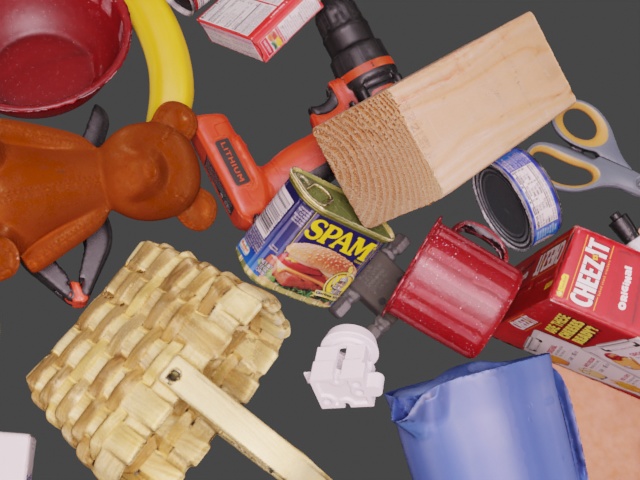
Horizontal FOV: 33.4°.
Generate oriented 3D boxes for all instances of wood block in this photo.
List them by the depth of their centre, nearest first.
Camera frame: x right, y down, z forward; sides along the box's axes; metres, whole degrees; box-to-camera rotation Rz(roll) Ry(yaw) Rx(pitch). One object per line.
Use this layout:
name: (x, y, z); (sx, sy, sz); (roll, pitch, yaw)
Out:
wood block: (0.104, -0.099, 0.852); (0.205, 0.091, 0.090); (-33, 97, -42)

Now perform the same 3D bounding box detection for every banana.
banana: (-0.146, -0.157, 0.913); (0.069, 0.037, 0.198); (-7, 78, -11)

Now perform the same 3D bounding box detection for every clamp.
clamp: (-0.227, -0.027, 0.874); (0.120, 0.039, 0.171); (-7, 74, -8)

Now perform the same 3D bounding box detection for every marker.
marker: (0.293, 0.026, 0.935); (0.020, 0.020, 0.121); (-34, 84, -13)

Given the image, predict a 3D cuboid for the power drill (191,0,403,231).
power drill: (-0.013, -0.103, 0.907); (0.187, 0.057, 0.184); (-25, 82, -12)

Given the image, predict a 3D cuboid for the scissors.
scissors: (0.281, -0.068, 0.957); (0.201, 0.016, 0.096); (11, 76, -5)

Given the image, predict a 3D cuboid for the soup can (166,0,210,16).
soup can: (-0.096, -0.252, 0.925); (0.102, 0.068, 0.068); (-43, 86, -14)

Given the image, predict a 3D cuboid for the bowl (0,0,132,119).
bowl: (-0.234, -0.155, 0.880); (0.162, 0.055, 0.162); (2, 59, -4)

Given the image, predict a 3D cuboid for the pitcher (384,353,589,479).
pitcher: (0.151, 0.213, 0.830); (0.149, 0.145, 0.243); (-15, 83, 2)

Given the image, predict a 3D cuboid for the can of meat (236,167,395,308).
can of meat: (-0.006, 0.001, 0.853); (0.101, 0.057, 0.084); (23, 115, -39)

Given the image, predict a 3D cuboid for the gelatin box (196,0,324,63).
gelatin box: (-0.052, -0.193, 0.912); (0.073, 0.089, 0.030); (-46, 131, -14)

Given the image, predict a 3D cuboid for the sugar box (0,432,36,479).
sugar box: (-0.273, 0.233, 0.808); (0.093, 0.048, 0.176); (6, 73, -6)

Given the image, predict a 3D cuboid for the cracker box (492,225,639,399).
cracker box: (0.261, 0.073, 0.847); (0.213, 0.164, 0.072); (23, 74, -2)

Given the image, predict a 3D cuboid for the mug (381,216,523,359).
mug: (0.112, 0.033, 0.852); (0.081, 0.093, 0.117); (31, 52, 6)

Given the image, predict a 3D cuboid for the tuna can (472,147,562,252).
tuna can: (0.165, -0.035, 0.899); (0.033, 0.086, 0.086); (-27, 82, -14)
